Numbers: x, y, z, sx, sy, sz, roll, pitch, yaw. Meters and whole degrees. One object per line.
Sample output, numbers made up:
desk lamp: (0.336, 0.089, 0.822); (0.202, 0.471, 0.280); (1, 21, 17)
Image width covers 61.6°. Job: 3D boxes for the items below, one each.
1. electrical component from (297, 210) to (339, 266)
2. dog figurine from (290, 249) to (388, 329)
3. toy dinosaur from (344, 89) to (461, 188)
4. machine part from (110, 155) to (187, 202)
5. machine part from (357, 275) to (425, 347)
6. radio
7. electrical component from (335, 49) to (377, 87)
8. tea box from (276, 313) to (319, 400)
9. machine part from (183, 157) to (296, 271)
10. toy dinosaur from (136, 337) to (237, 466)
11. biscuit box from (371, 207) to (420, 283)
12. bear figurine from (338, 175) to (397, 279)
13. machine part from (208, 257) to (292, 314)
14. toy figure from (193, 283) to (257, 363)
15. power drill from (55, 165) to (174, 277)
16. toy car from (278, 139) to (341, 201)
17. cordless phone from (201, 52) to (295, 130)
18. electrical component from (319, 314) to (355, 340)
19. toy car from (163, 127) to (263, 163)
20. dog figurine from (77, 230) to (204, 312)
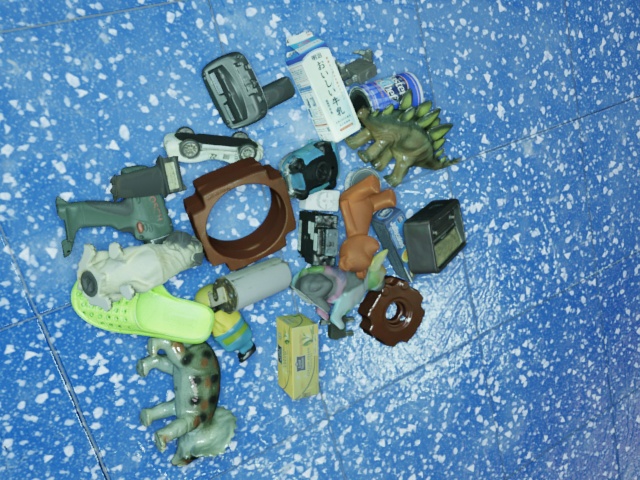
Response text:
electrical component: (-0.002, -0.004, 1.186); (0.058, 0.134, 0.114); (-2, 101, -23)
dog figurine: (0.059, 0.083, 1.250); (0.191, 0.109, 0.219); (47, 72, -21)
toy dinosaur: (0.204, -0.218, 1.221); (0.198, 0.105, 0.471); (-43, 153, 15)
machine part: (-0.321, -0.110, 0.998); (0.139, 0.039, 0.084); (-21, 111, -30)
machine part: (0.182, 0.180, 1.351); (0.179, 0.056, 0.179); (-5, 102, -26)
radio: (0.282, -0.014, 1.302); (0.229, 0.073, 0.131); (-31, 113, -54)
electrical component: (0.082, -0.388, 1.208); (0.102, 0.078, 0.045); (-29, 133, -14)
tea box: (-0.052, 0.262, 1.225); (0.068, 0.098, 0.169); (-6, 99, -26)
machine part: (-0.161, -0.053, 1.095); (0.201, 0.087, 0.200); (-25, 129, -14)
toy dinosaur: (-0.270, 0.293, 1.118); (0.192, 0.131, 0.404); (-1, 92, -42)
biscuit box: (0.191, 0.009, 1.302); (0.059, 0.063, 0.202); (-40, 126, -15)
bear figurine: (0.098, -0.023, 1.173); (0.120, 0.132, 0.196); (31, 47, -47)
machine part: (-0.140, 0.093, 1.129); (0.243, 0.079, 0.079); (-21, 109, -52)
toy figure: (-0.202, 0.174, 1.148); (0.180, 0.082, 0.089); (52, 56, -16)
power drill: (-0.386, -0.021, 1.026); (0.207, 0.086, 0.231); (-10, 101, -21)
toy car: (-0.035, -0.151, 1.162); (0.162, 0.103, 0.109); (-33, 125, -35)
cordless phone: (-0.137, -0.325, 1.112); (0.184, 0.089, 0.146); (-35, 111, -29)
electrical component: (0.041, 0.211, 1.304); (0.094, 0.021, 0.063); (0, 99, -27)
toy car: (-0.212, -0.186, 1.085); (0.202, 0.074, 0.056); (0, 124, -27)
dog figurine: (-0.330, 0.049, 0.997); (0.190, 0.173, 0.121); (-19, 103, -59)
